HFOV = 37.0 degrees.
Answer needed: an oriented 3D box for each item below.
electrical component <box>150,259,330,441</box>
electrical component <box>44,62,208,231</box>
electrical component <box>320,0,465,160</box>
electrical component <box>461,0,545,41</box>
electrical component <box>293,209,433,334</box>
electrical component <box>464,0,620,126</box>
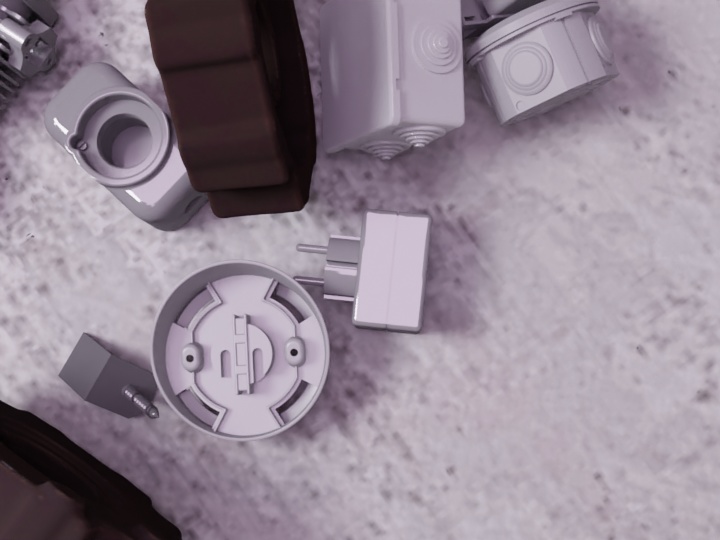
[{"bbox_3d":[-0.065,0.046,0.607,0.099,0.064,0.099,0,84,2],"label":"electrical component"},{"bbox_3d":[-0.132,-0.071,0.623,0.095,0.059,0.053,43,87,5],"label":"electrical component"},{"bbox_3d":[0.017,-0.115,0.604,0.048,0.100,0.099,0,85,-26],"label":"electrical component"},{"bbox_3d":[0.070,-0.203,0.621,0.079,0.063,0.121,-17,82,-41],"label":"electrical component"},{"bbox_3d":[0.000,0.000,0.618,0.077,0.047,0.065,6,84,3],"label":"electrical component"},{"bbox_3d":[0.104,-0.119,0.611,0.080,0.080,0.051,-23,89,0],"label":"electrical component"}]
